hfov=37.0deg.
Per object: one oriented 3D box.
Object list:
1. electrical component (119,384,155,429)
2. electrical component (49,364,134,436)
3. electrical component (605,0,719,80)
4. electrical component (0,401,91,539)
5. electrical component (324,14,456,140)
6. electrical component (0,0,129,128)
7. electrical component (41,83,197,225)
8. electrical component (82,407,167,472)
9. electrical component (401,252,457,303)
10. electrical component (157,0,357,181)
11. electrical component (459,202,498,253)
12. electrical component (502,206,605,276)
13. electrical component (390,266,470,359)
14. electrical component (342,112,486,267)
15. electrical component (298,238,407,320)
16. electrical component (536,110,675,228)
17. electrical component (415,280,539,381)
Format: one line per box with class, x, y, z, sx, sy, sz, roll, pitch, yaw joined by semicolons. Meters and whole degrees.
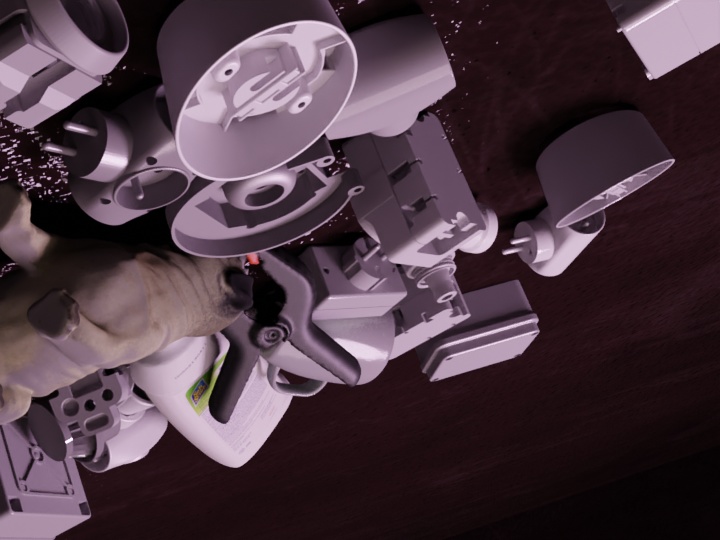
electrical component;-0.196;0.105;0.909;0.045;0.045;0.055;4;147;-48
electrical component;-0.204;0.082;0.815;0.058;0.078;0.057;-22;180;2
electrical component;0.171;-0.156;0.602;0.061;0.061;0.096;-29;158;20
electrical component;-0.285;0.163;0.879;0.056;0.108;0.109;-29;158;13
electrical component;0.013;-0.101;0.612;0.077;0.043;0.079;-22;159;4
electrical component;-0.137;-0.100;0.456;0.057;0.058;0.078;-26;158;19
electrical component;-0.129;-0.063;0.568;0.077;0.044;0.079;-34;155;30
electrical component;-0.227;0.143;0.960;0.079;0.044;0.077;2;-163;30
electrical component;0.056;-0.005;0.856;0.043;0.062;0.043;-22;160;-8
electrical component;-0.051;-0.097;0.532;0.099;0.064;0.099;-18;158;-7
electrical component;0.078;-0.035;0.838;0.046;0.040;0.040;7;145;-42
electrical component;0.160;-0.027;0.926;0.079;0.043;0.077;-12;157;-22
electrical component;0.041;0.032;0.941;0.089;0.055;0.050;-31;157;23
electrical component;0.031;-0.051;0.684;0.056;0.089;0.050;-35;155;32
electrical component;0.000;0.000;0.837;0.083;0.047;0.076;-1;151;-41
electrical component;0.184;-0.073;0.809;0.099;0.064;0.099;-18;158;-8
electrical component;0.114;0.062;1.078;0.113;0.057;0.078;-14;158;-17
